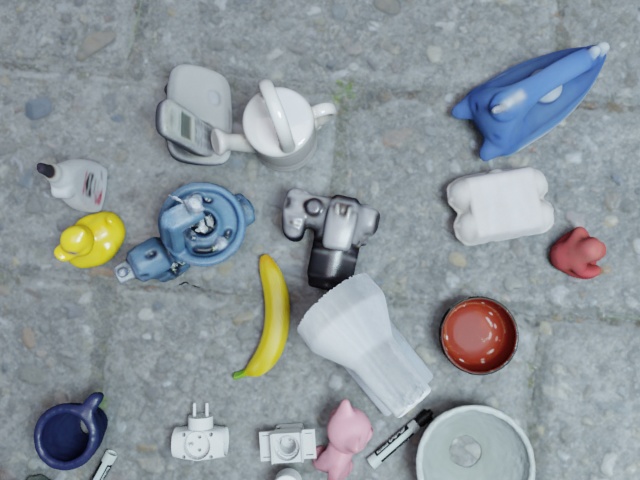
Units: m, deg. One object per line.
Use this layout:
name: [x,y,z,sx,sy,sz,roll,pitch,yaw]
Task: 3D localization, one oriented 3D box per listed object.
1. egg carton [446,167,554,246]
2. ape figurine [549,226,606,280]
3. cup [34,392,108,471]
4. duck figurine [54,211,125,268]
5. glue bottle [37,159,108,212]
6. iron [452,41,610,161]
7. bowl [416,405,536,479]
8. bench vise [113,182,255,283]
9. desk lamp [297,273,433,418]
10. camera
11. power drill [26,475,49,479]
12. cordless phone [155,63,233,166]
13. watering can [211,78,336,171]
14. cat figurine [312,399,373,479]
egg carton: [0.266,-0.052,0.851,0.150,0.069,0.107,-11,86,1]
ape figurine: [0.382,0.018,0.832,0.076,0.092,0.078,2,86,2]
cup: [-0.343,0.265,0.835,0.091,0.095,0.118,35,88,3]
duck figurine: [-0.348,-0.002,0.856,0.104,0.086,0.077,-38,86,-1]
glue bottle: [-0.356,-0.086,0.817,0.037,0.173,0.078,3,86,2]
iron: [0.328,-0.225,0.824,0.258,0.141,0.118,-32,86,-1]
bowl: [0.217,0.315,0.827,0.167,0.075,0.167,0,87,2]
bench vise: [-0.189,0.004,0.784,0.121,0.220,0.207,41,88,4]
desk lamp: [0.072,0.149,0.772,0.118,0.213,0.203,-40,86,-1]
camera: [0.008,0.003,0.839,0.143,0.101,0.137,11,87,2]
power drill: [-0.429,0.417,0.771,0.075,0.208,0.230,-9,86,1]
cordless phone: [-0.185,-0.188,0.813,0.094,0.185,0.148,-3,86,2]
watering can: [-0.064,-0.158,0.804,0.173,0.194,0.101,-40,86,-1]
cat figurine: [0.034,0.288,0.812,0.067,0.118,0.128,20,87,3]
